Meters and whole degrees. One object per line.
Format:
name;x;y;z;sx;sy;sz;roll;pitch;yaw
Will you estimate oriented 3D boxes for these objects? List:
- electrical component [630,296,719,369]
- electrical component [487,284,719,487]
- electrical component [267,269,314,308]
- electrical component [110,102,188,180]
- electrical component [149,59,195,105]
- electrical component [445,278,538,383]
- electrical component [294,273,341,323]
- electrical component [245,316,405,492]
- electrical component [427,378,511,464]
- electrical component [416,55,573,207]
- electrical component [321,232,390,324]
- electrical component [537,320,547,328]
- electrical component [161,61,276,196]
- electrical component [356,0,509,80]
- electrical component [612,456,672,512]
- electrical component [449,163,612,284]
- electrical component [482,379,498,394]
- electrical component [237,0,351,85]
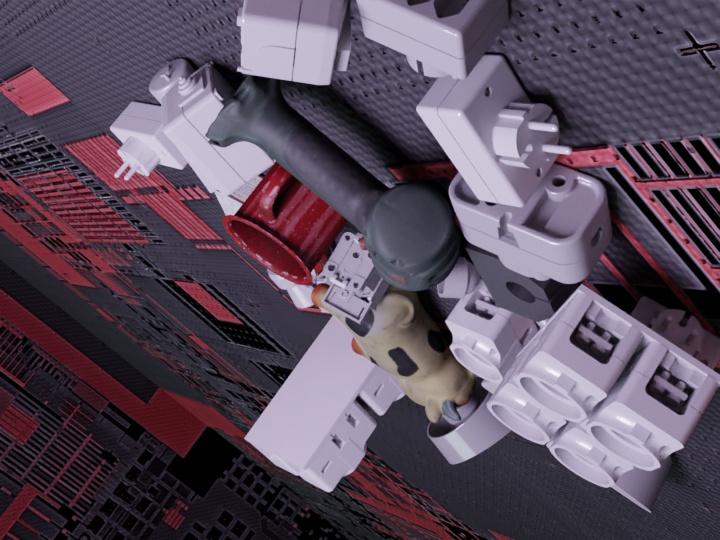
electrical component;0.211;0.051;0.733;0.066;0.047;0.076;31;162;15
electrical component;0.159;0.089;0.747;0.105;0.060;0.186;34;163;7
electrical component;-0.067;0.007;1.142;0.045;0.045;0.055;15;152;49
electrical component;-0.207;-0.116;1.035;0.083;0.075;0.047;17;154;46
electrical component;-0.143;-0.142;0.907;0.040;0.040;0.078;14;152;49
electrical component;0.114;0.058;0.919;0.050;0.055;0.089;23;158;36
electrical component;-0.025;0.015;1.091;0.081;0.042;0.064;45;159;-28
electrical component;-0.022;0.135;1.155;0.105;0.186;0.060;15;153;49
electrical component;0.120;0.155;1.099;0.064;0.099;0.099;46;161;-11
electrical component;0.090;-0.079;0.625;0.076;0.047;0.083;16;154;48
electrical component;0.000;0.000;0.933;0.042;0.081;0.064;27;174;21
electrical component;0.171;0.057;0.831;0.081;0.043;0.043;34;162;5
electrical component;-0.121;-0.115;0.864;0.096;0.061;0.061;48;-165;-34
electrical component;0.041;-0.131;0.582;0.066;0.047;0.076;29;161;22
electrical component;0.234;0.176;0.987;0.099;0.064;0.099;32;162;12
electrical component;0.111;-0.034;0.691;0.095;0.053;0.059;25;160;30
electrical component;0.156;0.112;0.996;0.083;0.047;0.076;37;163;-5
electrical component;-0.031;-0.159;0.594;0.061;0.096;0.061;8;162;-4
